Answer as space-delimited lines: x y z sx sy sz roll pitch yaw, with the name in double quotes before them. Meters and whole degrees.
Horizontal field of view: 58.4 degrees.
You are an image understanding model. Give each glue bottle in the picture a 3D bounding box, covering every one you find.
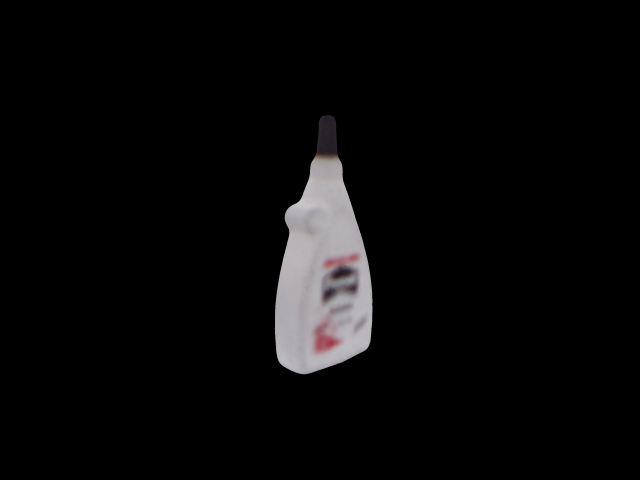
"glue bottle" 0.004 0.001 0.400 0.037 0.173 0.078 11 17 42
